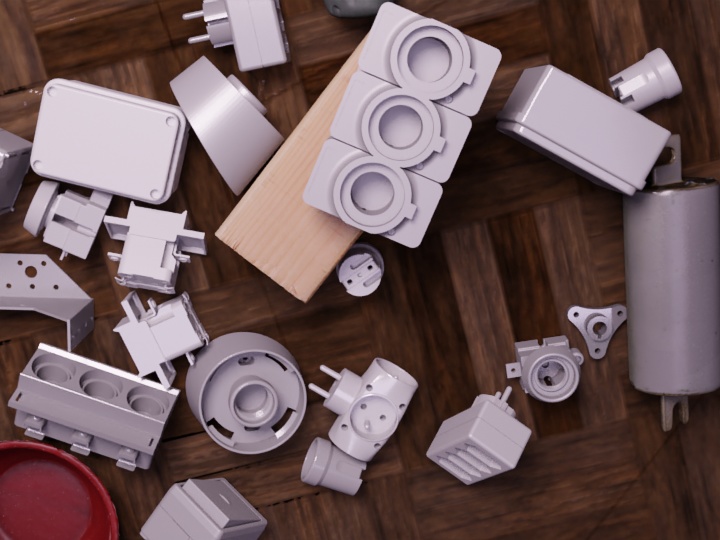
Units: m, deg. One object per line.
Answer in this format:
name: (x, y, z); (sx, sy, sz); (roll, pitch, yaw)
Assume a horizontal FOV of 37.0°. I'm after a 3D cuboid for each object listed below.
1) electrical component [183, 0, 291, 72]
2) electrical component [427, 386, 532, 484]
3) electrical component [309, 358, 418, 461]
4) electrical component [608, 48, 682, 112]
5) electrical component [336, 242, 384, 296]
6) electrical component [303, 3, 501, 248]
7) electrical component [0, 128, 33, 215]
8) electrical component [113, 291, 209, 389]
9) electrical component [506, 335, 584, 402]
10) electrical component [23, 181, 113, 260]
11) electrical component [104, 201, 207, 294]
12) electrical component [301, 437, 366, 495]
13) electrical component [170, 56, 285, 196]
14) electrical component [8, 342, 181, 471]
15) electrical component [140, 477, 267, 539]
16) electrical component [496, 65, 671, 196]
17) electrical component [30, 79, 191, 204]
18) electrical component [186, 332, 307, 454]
electrical component: (-0.101, -0.197, 0.847); (0.076, 0.047, 0.083); (-11, 101, 4)
electrical component: (0.107, 0.130, 0.902); (0.047, 0.083, 0.075); (36, 61, -6)
electrical component: (-0.004, 0.109, 0.908); (0.079, 0.044, 0.077); (31, 100, -6)
electrical component: (0.228, -0.149, 0.860); (0.046, 0.040, 0.040); (-28, 100, 11)
electrical component: (0.000, 0.000, 0.885); (0.040, 0.046, 0.040); (0, 101, 0)
electrical component: (0.028, -0.102, 0.766); (0.089, 0.061, 0.150); (23, 100, -3)
electrical component: (-0.305, -0.079, 0.845); (0.061, 0.096, 0.061); (25, 100, -4)
electrical component: (-0.164, 0.052, 0.899); (0.064, 0.042, 0.081); (-25, 101, 1)
electrical component: (0.157, 0.082, 0.897); (0.066, 0.055, 0.048); (-9, 101, 2)
electrical component: (-0.241, -0.043, 0.879); (0.055, 0.048, 0.066); (23, 100, -12)
electrical component: (-0.168, -0.016, 0.873); (0.081, 0.042, 0.063); (10, 73, -1)
electrical component: (-0.022, 0.170, 0.923); (0.046, 0.040, 0.040); (22, 100, -10)
electrical component: (-0.108, -0.115, 0.839); (0.064, 0.099, 0.099); (-44, 98, 1)
electrical component: (-0.222, 0.116, 0.899); (0.121, 0.078, 0.063); (20, 122, -3)
electrical component: (-0.125, 0.213, 0.908); (0.062, 0.096, 0.061); (39, 100, 23)
electrical component: (0.169, -0.109, 0.833); (0.109, 0.108, 0.056); (28, 97, -5)
electrical component: (-0.198, -0.103, 0.860); (0.113, 0.057, 0.078); (14, 101, -3)
electrical component: (-0.095, 0.105, 0.910); (0.099, 0.064, 0.099); (-2, 100, -13)
